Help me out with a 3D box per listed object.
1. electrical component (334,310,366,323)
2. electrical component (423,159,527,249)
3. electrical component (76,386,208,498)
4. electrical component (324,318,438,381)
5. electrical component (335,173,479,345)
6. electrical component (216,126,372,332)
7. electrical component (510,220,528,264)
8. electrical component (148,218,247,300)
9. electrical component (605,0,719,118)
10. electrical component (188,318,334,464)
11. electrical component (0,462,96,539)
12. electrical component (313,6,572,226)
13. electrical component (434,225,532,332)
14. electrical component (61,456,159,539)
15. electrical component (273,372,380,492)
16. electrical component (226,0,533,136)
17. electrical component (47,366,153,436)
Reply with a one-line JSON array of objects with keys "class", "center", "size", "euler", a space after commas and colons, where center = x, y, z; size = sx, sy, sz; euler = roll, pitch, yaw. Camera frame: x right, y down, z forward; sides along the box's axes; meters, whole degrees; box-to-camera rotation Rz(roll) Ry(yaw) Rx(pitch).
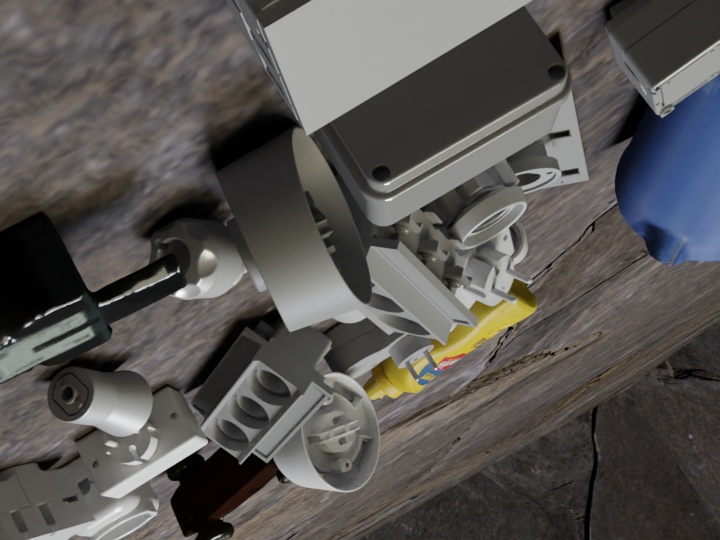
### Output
[{"class": "electrical component", "center": [0.000, 0.000, 0.749], "size": [0.079, 0.043, 0.077], "euler": [-33, 163, 4]}, {"class": "electrical component", "center": [0.073, -0.051, 0.710], "size": [0.078, 0.057, 0.058], "euler": [-13, 155, -47]}, {"class": "electrical component", "center": [-0.168, 0.127, 0.802], "size": [0.083, 0.047, 0.075], "euler": [-32, 163, -2]}, {"class": "electrical component", "center": [0.040, 0.061, 0.940], "size": [0.138, 0.073, 0.052], "euler": [-30, 163, -6]}, {"class": "electrical component", "center": [0.019, -0.007, 0.662], "size": [0.121, 0.079, 0.063], "euler": [41, 63, -53]}, {"class": "electrical component", "center": [-0.031, -0.020, 0.550], "size": [0.064, 0.099, 0.099], "euler": [-25, 163, -3]}, {"class": "electrical component", "center": [0.122, -0.023, 0.908], "size": [0.044, 0.044, 0.065], "euler": [-35, 168, 10]}, {"class": "electrical component", "center": [-0.082, -0.006, 0.585], "size": [0.043, 0.043, 0.062], "euler": [-39, 163, 22]}, {"class": "electrical component", "center": [0.203, -0.150, 0.653], "size": [0.096, 0.061, 0.062], "euler": [-36, 163, 11]}, {"class": "electrical component", "center": [-0.073, 0.090, 0.826], "size": [0.121, 0.079, 0.063], "euler": [-50, -175, 46]}, {"class": "electrical component", "center": [-0.251, 0.180, 0.790], "size": [0.050, 0.055, 0.089], "euler": [-40, 162, 23]}, {"class": "electrical component", "center": [0.035, -0.083, 0.517], "size": [0.113, 0.078, 0.057], "euler": [-30, 166, -6]}, {"class": "electrical component", "center": [0.082, 0.001, 0.744], "size": [0.083, 0.076, 0.047], "euler": [-50, 143, -22]}, {"class": "electrical component", "center": [-0.207, 0.186, 0.881], "size": [0.054, 0.059, 0.095], "euler": [-32, 163, -1]}, {"class": "electrical component", "center": [-0.027, 0.136, 0.901], "size": [0.099, 0.099, 0.064], "euler": [-18, 180, -40]}, {"class": "electrical component", "center": [0.022, -0.128, 0.393], "size": [0.150, 0.061, 0.089], "euler": [-31, 163, -3]}, {"class": "electrical component", "center": [-0.169, 0.082, 0.689], "size": [0.044, 0.044, 0.065], "euler": [-35, 158, 10]}]
